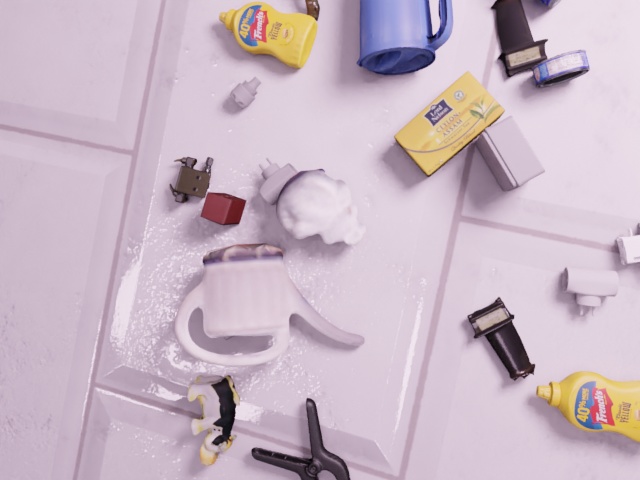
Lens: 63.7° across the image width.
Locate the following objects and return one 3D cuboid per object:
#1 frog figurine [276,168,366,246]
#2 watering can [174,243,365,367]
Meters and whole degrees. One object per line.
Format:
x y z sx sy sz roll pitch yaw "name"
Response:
0.003 -0.047 0.935 0.138 0.121 0.161 -38 71 -9 "frog figurine"
-0.095 0.116 0.963 0.348 0.103 0.226 -3 80 -7 "watering can"
